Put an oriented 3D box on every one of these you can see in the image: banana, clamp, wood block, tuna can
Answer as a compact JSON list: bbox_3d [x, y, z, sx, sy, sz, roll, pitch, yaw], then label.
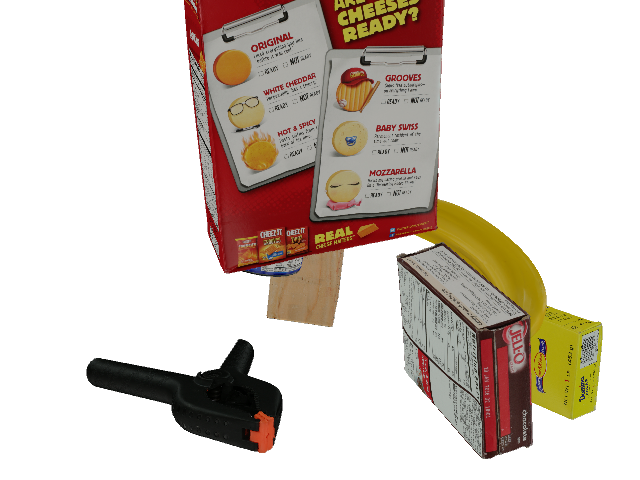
[{"bbox_3d":[0.121,0.014,0.841,0.069,0.037,0.198,-16,43,-20],"label":"banana"},{"bbox_3d":[-0.087,0.130,0.932,0.164,0.036,0.210,-8,17,-37],"label":"clamp"},{"bbox_3d":[-0.013,-0.005,1.376,0.090,0.206,0.090,8,24,2],"label":"wood block"},{"bbox_3d":[-0.059,0.008,1.120,0.086,0.034,0.086,9,17,-3],"label":"tuna can"}]

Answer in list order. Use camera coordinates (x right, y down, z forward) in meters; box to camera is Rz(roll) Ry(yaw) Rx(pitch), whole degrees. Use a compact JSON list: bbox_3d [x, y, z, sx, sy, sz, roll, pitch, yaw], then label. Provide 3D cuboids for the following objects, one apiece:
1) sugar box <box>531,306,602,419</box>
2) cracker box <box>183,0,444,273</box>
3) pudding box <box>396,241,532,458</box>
[{"bbox_3d":[0.198,0.106,1.080,0.048,0.093,0.177,-12,20,-41],"label":"sugar box"},{"bbox_3d":[-0.003,-0.096,0.731,0.164,0.214,0.072,-12,32,-14],"label":"cracker box"},{"bbox_3d":[0.087,0.064,0.650,0.039,0.090,0.114,-14,27,-18],"label":"pudding box"}]
